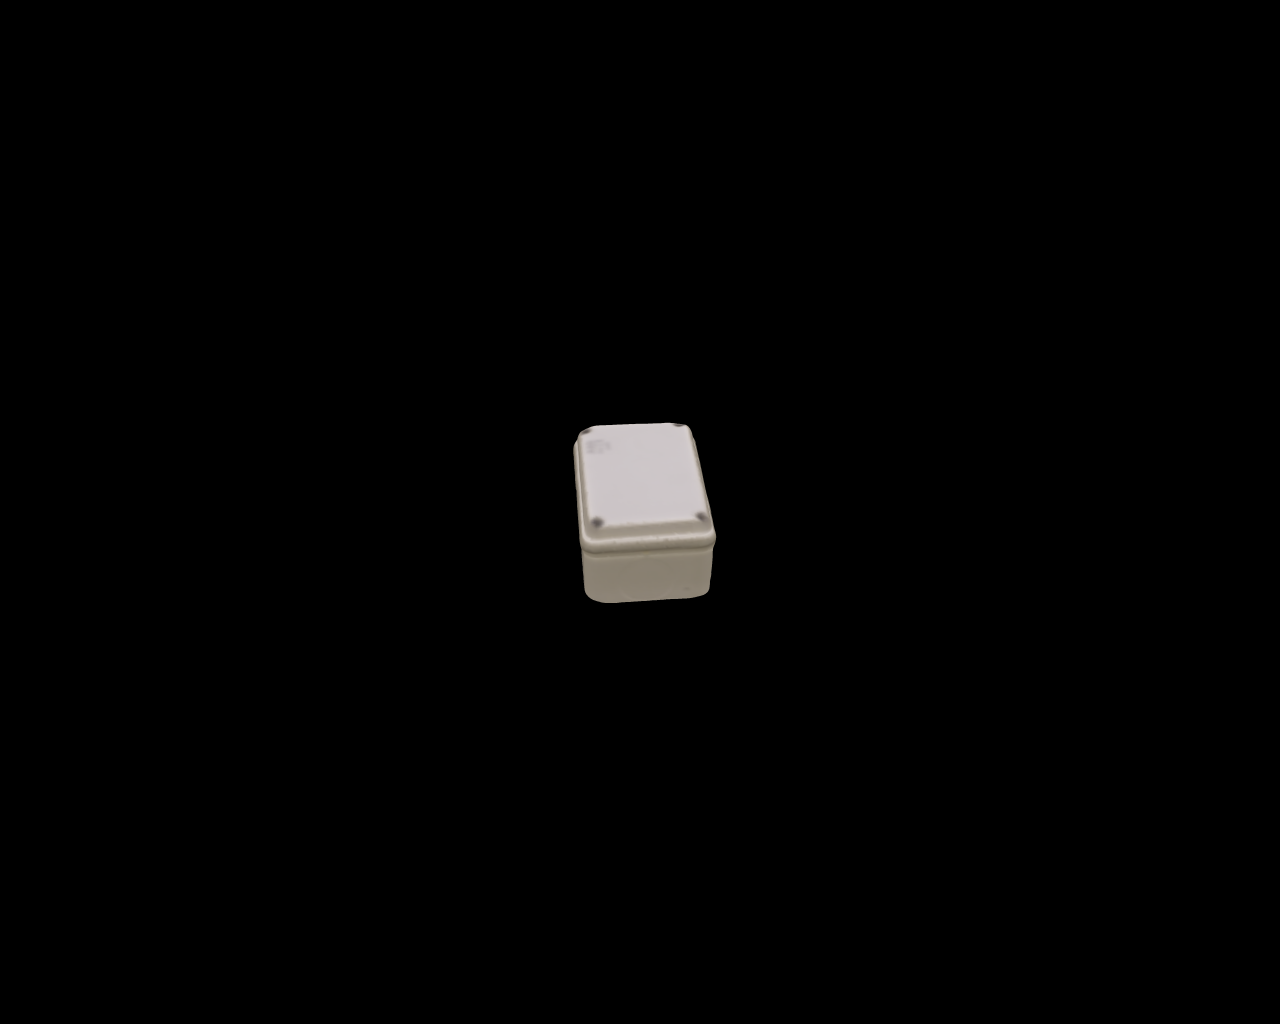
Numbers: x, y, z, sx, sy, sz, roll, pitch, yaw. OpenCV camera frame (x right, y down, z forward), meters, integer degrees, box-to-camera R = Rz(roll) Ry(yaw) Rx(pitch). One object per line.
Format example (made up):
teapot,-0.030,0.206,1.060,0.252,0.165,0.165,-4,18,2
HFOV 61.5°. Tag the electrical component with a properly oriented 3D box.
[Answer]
electrical component,0.001,-0.003,0.650,0.078,0.057,0.113,-3,37,-4
